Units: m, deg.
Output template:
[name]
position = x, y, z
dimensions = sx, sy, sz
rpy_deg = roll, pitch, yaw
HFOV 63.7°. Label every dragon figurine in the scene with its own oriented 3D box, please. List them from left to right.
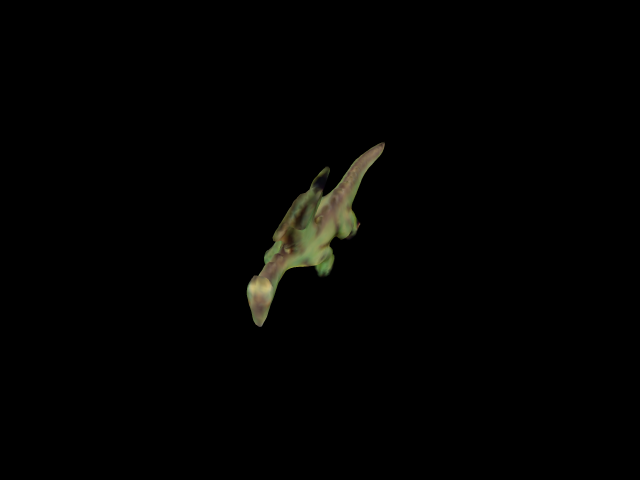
[dragon figurine]
position = 0.003, -0.043, 0.850
dimensions = 0.122, 0.414, 0.240
rpy_deg = 31, -11, 6
